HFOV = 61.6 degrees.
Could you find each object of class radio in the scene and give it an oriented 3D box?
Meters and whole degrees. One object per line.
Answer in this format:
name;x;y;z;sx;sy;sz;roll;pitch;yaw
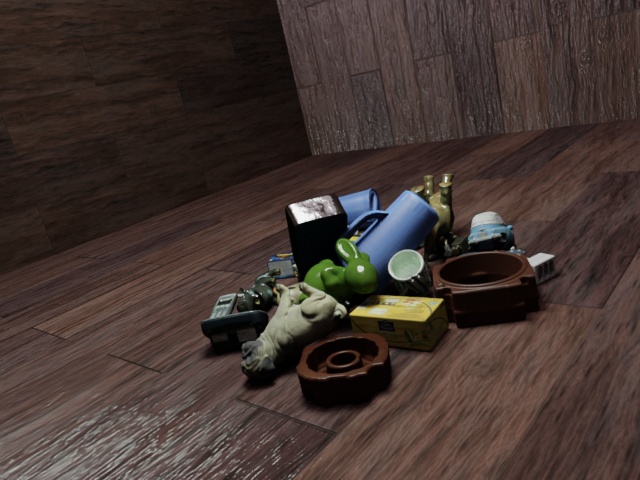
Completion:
radio;-0.003;-0.004;1.299;0.131;0.229;0.073;-18;54;-9

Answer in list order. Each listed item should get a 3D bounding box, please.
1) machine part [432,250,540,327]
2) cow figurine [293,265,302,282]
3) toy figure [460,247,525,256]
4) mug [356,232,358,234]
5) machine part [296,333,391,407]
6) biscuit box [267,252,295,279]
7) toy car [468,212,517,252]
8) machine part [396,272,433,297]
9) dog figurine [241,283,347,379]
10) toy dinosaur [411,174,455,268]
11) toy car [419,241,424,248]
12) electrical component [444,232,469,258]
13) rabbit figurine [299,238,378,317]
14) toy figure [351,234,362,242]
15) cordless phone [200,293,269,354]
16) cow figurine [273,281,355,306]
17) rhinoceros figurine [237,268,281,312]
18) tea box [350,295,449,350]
machine part;0.340;0.094;1.124;0.201;0.087;0.201;-9;18;13
cow figurine;-0.029;0.098;1.448;0.098;0.068;0.167;-26;19;-20
toy figure;0.403;0.051;1.267;0.155;0.057;0.064;-6;54;10
mug;0.069;-0.011;1.708;0.107;0.080;0.109;-3;11;-1
machine part;0.045;0.228;0.965;0.179;0.056;0.179;-12;15;3
biscuit box;-0.049;0.067;1.570;0.203;0.059;0.063;-8;17;18
toy car;0.417;-0.018;1.336;0.109;0.103;0.161;-16;-16;29
machine part;0.186;0.119;1.141;0.084;0.039;0.138;-17;-26;-27
dog figurine;-0.051;0.193;1.046;0.172;0.121;0.190;-9;44;43
toy dinosaur;0.316;-0.058;1.449;0.105;0.198;0.471;-5;18;25
toy car;0.225;0.013;1.539;0.202;0.056;0.074;-24;19;-32
electrical component;0.353;0.022;1.367;0.045;0.078;0.102;-12;20;35
rabbit figurine;0.062;0.084;1.154;0.170;0.121;0.159;-18;44;42
toy figure;0.095;0.036;1.530;0.089;0.082;0.180;17;20;21
cordless phone;-0.188;0.171;1.250;0.147;0.088;0.184;-12;22;6
cow figurine;-0.007;0.130;1.287;0.195;0.085;0.127;-14;10;-11
rhinoceros figurine;-0.158;0.136;1.403;0.112;0.073;0.190;-7;17;16
tea box;0.158;0.161;1.073;0.170;0.068;0.098;1;22;38
